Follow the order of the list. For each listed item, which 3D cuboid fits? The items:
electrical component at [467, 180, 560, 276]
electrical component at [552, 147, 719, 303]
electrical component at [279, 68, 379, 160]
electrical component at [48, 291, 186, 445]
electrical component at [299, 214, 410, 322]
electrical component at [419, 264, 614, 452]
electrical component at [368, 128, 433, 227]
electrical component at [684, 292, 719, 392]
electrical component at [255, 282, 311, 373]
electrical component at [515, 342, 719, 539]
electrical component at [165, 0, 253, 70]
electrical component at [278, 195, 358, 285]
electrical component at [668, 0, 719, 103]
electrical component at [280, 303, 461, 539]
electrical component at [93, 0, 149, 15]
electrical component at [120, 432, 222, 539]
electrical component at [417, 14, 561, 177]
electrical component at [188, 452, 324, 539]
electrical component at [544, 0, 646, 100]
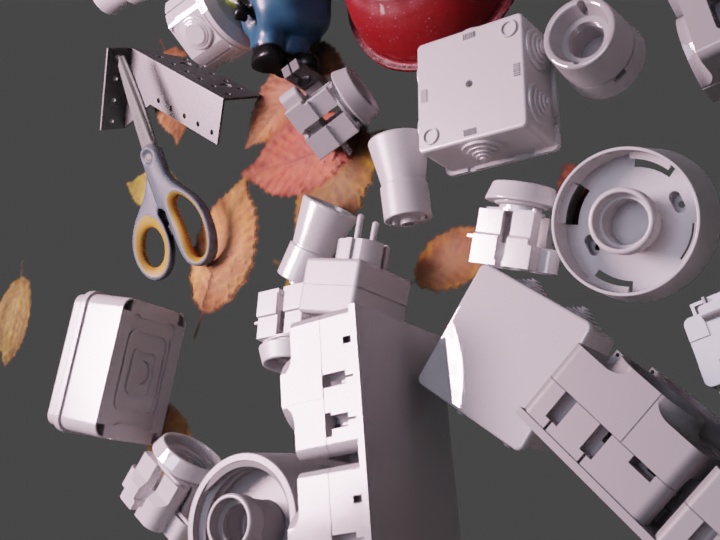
[{"bbox_3d":[0.103,-0.028,0.706,0.066,0.048,0.055,9,88,37],"label":"electrical component"},{"bbox_3d":[0.169,-0.029,0.662,0.099,0.064,0.099,-1,88,29],"label":"electrical component"},{"bbox_3d":[-0.019,-0.120,0.815,0.055,0.048,0.066,-34,103,16],"label":"electrical component"},{"bbox_3d":[-0.195,0.079,0.864,0.057,0.078,0.113,5,79,34],"label":"electrical component"},{"bbox_3d":[0.000,0.000,0.757,0.047,0.066,0.076,2,77,36],"label":"electrical component"},{"bbox_3d":[0.100,0.057,0.679,0.100,0.048,0.099,32,96,37],"label":"electrical component"},{"bbox_3d":[0.031,-0.063,0.771,0.044,0.044,0.065,-16,72,31],"label":"electrical component"},{"bbox_3d":[0.243,0.028,0.576,0.121,0.063,0.078,-26,62,27],"label":"electrical component"},{"bbox_3d":[-0.049,0.045,0.792,0.066,0.048,0.055,-13,61,32],"label":"electrical component"},{"bbox_3d":[0.184,0.120,0.564,0.060,0.105,0.186,-53,54,11],"label":"electrical component"},{"bbox_3d":[-0.118,-0.212,0.898,0.051,0.080,0.080,-26,62,33],"label":"electrical component"},{"bbox_3d":[-0.034,-0.018,0.803,0.044,0.044,0.065,29,99,38],"label":"electrical component"},{"bbox_3d":[0.216,-0.180,0.643,0.062,0.089,0.150,-24,63,28],"label":"electrical component"},{"bbox_3d":[0.008,0.127,0.687,0.060,0.105,0.186,-17,67,31],"label":"electrical component"},{"bbox_3d":[-0.220,-0.269,1.009,0.055,0.045,0.045,-12,69,32],"label":"electrical component"},{"bbox_3d":[-0.139,0.160,0.812,0.078,0.058,0.057,37,101,37],"label":"electrical component"},{"bbox_3d":[0.087,-0.120,0.744,0.100,0.048,0.099,-11,70,33],"label":"electrical component"},{"bbox_3d":[-0.073,0.180,0.756,0.108,0.060,0.108,-12,69,33],"label":"electrical component"},{"bbox_3d":[0.153,-0.146,0.705,0.055,0.047,0.055,-11,70,33],"label":"electrical component"}]
